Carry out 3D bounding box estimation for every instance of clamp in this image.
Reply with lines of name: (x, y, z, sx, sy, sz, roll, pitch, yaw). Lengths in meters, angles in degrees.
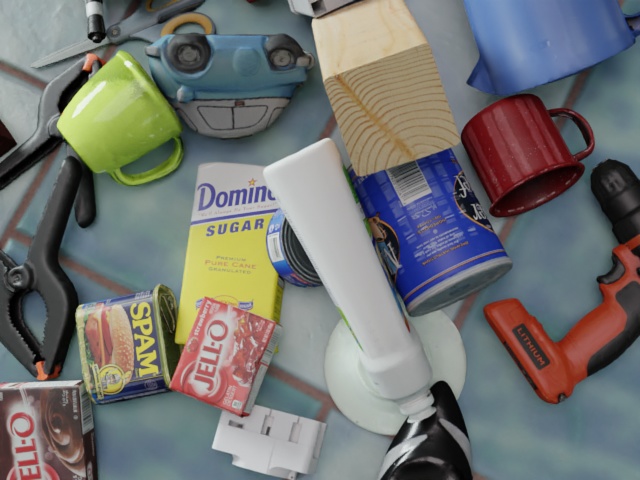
clamp: (-0.277, 0.028, 1.030, 0.165, 0.036, 0.210, -23, 82, 14)
clamp: (-0.263, -0.105, 1.067, 0.120, 0.039, 0.171, 13, 83, 6)

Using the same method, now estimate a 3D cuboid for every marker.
marker: (-0.232, -0.254, 1.091, 0.020, 0.020, 0.121, -12, 68, 7)

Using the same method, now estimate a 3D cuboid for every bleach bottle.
bleach bottle: (0.034, 0.038, 0.918, 0.068, 0.102, 0.251, -26, 95, 2)

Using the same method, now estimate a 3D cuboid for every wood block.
wood block: (0.051, -0.143, 0.930, 0.090, 0.206, 0.091, -18, 115, 5)

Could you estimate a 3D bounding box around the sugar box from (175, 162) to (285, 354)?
sugar box: (-0.078, 0.016, 1.008, 0.093, 0.048, 0.176, 4, 81, 10)

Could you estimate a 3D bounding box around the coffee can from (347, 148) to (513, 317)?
coffee can: (0.095, -0.016, 0.956, 0.103, 0.102, 0.140, -26, 76, 3)

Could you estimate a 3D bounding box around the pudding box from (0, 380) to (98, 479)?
pudding box: (-0.257, 0.189, 0.995, 0.090, 0.039, 0.113, -3, 90, 8)

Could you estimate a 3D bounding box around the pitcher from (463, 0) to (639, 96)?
pitcher: (0.185, -0.260, 0.933, 0.149, 0.145, 0.243, -27, 100, -28)

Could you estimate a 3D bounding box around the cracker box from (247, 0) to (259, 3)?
cracker box: (-0.054, -0.364, 1.030, 0.164, 0.072, 0.213, 41, 88, -19)

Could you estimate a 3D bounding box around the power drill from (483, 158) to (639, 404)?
power drill: (0.242, 0.043, 0.943, 0.187, 0.057, 0.184, -32, 76, 2)

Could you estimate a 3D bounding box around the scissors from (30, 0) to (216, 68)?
scissors: (-0.191, -0.199, 1.085, 0.202, 0.016, 0.096, -34, 75, 2)

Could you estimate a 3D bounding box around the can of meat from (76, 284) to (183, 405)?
can of meat: (-0.177, 0.100, 1.002, 0.084, 0.057, 0.102, -12, 77, 9)

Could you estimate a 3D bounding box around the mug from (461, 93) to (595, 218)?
mug: (0.190, -0.082, 0.963, 0.117, 0.093, 0.081, -23, 71, -2)

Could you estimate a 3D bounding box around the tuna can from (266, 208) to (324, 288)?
tuna can: (-0.006, 0.001, 0.982, 0.086, 0.034, 0.086, 5, 80, -31)

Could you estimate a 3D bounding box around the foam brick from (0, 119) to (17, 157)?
foam brick: (-0.356, -0.099, 1.073, 0.078, 0.053, 0.051, -39, 75, 1)

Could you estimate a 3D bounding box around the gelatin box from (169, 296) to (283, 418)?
gelatin box: (-0.084, 0.104, 0.948, 0.073, 0.030, 0.089, 19, 81, 17)
